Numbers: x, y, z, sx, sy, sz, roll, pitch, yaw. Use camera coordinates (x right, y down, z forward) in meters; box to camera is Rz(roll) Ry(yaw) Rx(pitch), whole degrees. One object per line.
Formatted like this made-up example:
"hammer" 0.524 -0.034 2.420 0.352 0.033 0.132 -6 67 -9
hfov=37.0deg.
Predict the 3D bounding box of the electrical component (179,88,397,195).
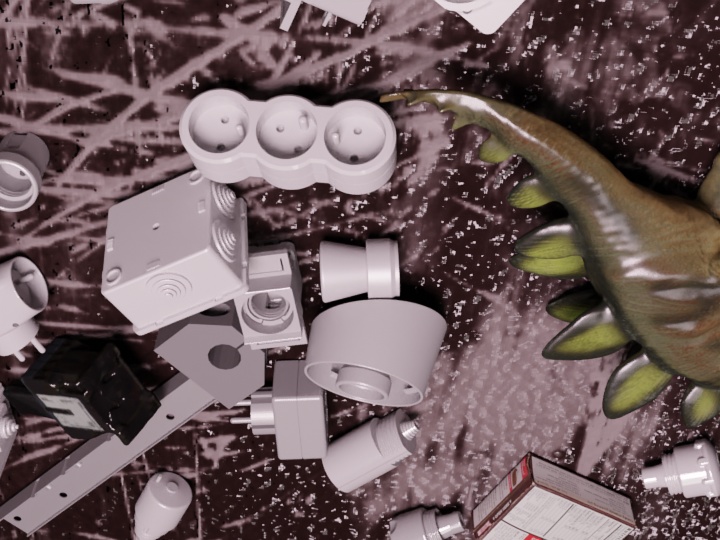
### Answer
"electrical component" -0.045 -0.078 0.712 0.138 0.052 0.073 5 165 4

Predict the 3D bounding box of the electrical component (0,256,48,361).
"electrical component" -0.266 0.037 0.800 0.077 0.043 0.079 -22 122 15

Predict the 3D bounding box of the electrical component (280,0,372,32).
"electrical component" -0.018 -0.182 0.645 0.064 0.042 0.081 19 124 -17

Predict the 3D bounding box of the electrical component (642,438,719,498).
"electrical component" 0.266 0.167 0.891 0.062 0.048 0.048 -14 124 18

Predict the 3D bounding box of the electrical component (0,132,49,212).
"electrical component" -0.232 -0.068 0.724 0.040 0.046 0.040 0 125 0

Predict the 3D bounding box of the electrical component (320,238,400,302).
"electrical component" 0.000 0.000 0.772 0.055 0.045 0.045 -2 125 1

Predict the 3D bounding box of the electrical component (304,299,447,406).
"electrical component" 0.010 0.061 0.796 0.099 0.064 0.099 12 158 5

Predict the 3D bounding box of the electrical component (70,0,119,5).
"electrical component" -0.174 -0.178 0.652 0.061 0.035 0.035 -1 126 4

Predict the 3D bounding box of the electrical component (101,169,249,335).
"electrical component" -0.126 -0.016 0.730 0.100 0.099 0.048 -22 135 15

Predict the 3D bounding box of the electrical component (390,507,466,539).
"electrical component" 0.060 0.227 0.935 0.062 0.043 0.043 -22 123 14

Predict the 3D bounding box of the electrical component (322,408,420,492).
"electrical component" 0.014 0.144 0.875 0.081 0.043 0.043 -32 119 21

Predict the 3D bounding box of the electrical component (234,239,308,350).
"electrical component" -0.065 0.014 0.771 0.042 0.063 0.081 -7 125 4

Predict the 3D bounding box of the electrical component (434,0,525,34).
"electrical component" 0.089 -0.220 0.604 0.089 0.061 0.150 34 119 -21

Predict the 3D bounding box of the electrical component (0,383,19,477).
"electrical component" -0.318 0.133 0.858 0.096 0.061 0.061 -2 126 2

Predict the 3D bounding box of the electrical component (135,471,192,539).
"electrical component" -0.174 0.208 0.924 0.040 0.040 0.078 23 123 -15

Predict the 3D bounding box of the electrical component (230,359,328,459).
"electrical component" -0.065 0.111 0.849 0.077 0.047 0.065 -2 125 1
